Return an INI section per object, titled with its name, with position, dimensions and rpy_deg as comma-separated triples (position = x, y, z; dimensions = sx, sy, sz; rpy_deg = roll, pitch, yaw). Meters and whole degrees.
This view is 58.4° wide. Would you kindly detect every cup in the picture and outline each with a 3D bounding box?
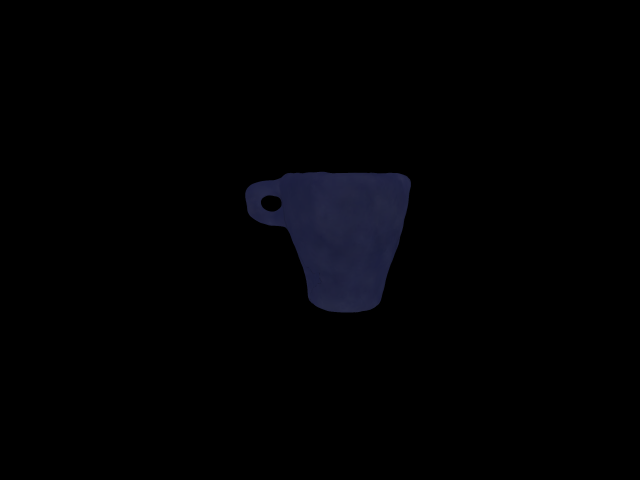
[cup]
position = 0.004, 0.001, 0.400
dimensions = 0.117, 0.095, 0.092
rpy_deg = 1, 4, 11
